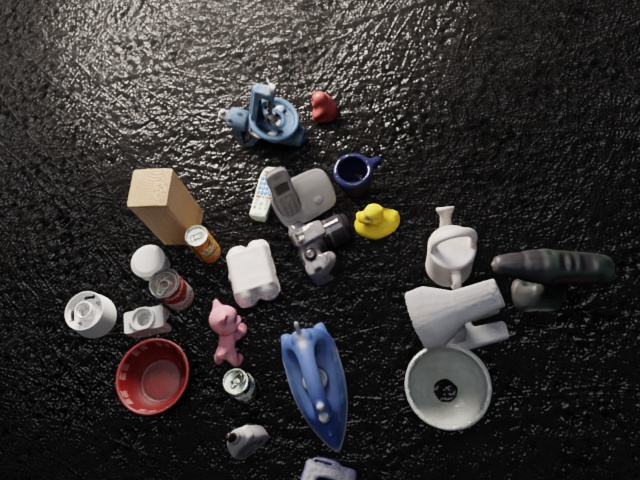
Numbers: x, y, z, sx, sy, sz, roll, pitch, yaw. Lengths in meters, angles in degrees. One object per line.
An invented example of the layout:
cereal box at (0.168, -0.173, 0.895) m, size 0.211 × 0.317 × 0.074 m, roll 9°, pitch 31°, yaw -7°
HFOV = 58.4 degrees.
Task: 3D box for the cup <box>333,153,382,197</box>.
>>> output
cup at (0.092, -0.148, 1.335) m, size 0.118 × 0.095 × 0.091 m, roll -27°, pitch 66°, yaw -4°

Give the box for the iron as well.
iron at (-0.007, 0.286, 1.136) m, size 0.118 × 0.141 × 0.258 m, roll -19°, pitch 66°, yaw 0°

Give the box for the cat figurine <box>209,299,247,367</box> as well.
cat figurine at (-0.202, 0.195, 1.214) m, size 0.067 × 0.118 × 0.128 m, roll 0°, pitch 67°, yaw 8°

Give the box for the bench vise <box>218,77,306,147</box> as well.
bench vise at (-0.149, -0.292, 1.362) m, size 0.207 × 0.220 × 0.121 m, roll -8°, pitch 66°, yaw 4°

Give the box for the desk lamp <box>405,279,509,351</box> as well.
desk lamp at (0.271, 0.146, 1.119) m, size 0.203 × 0.214 × 0.118 m, roll -16°, pitch 65°, yaw 1°

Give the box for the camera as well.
camera at (0.012, 0.005, 1.277) m, size 0.137 × 0.101 × 0.143 m, roll -27°, pitch 66°, yaw -4°

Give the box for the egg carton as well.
egg carton at (-0.151, 0.075, 1.286) m, size 0.107 × 0.069 × 0.150 m, roll -18°, pitch 66°, yaw 0°

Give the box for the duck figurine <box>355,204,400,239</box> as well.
duck figurine at (0.128, -0.052, 1.294) m, size 0.104 × 0.086 × 0.077 m, roll -10°, pitch 66°, yaw 4°

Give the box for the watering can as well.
watering can at (0.269, 0.014, 1.187) m, size 0.101 × 0.194 × 0.172 m, roll -27°, pitch 66°, yaw -4°

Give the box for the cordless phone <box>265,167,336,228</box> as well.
cordless phone at (-0.047, -0.118, 1.292) m, size 0.147 × 0.185 × 0.094 m, roll -31°, pitch 66°, yaw -6°

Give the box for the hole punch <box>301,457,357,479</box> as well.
hole punch at (0.011, 0.468, 1.082) m, size 0.108 × 0.091 × 0.101 m, roll 9°, pitch 68°, yaw 12°

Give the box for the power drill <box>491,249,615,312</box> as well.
power drill at (0.442, 0.077, 1.128) m, size 0.229 × 0.209 × 0.075 m, roll -4°, pitch 66°, yaw 6°

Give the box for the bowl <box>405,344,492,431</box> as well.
bowl at (0.251, 0.294, 1.134) m, size 0.167 × 0.075 × 0.167 m, roll -3°, pitch 66°, yaw 7°

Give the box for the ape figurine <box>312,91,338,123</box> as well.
ape figurine at (0.004, -0.339, 1.432) m, size 0.076 × 0.092 × 0.078 m, roll 29°, pitch 74°, yaw 19°

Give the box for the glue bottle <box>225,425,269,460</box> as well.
glue bottle at (-0.150, 0.383, 1.096) m, size 0.078 × 0.173 × 0.037 m, roll -36°, pitch 67°, yaw -8°
